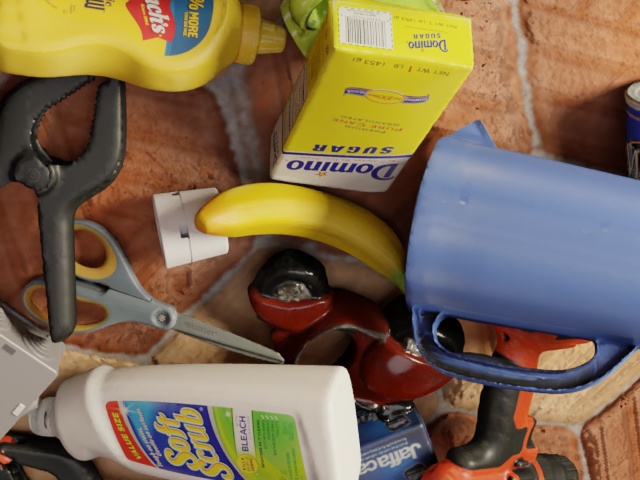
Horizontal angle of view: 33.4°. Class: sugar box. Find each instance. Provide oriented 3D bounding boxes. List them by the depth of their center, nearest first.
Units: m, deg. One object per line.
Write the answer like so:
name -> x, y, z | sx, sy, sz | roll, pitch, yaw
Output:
sugar box -> 0.029, -0.091, 0.724 | 0.093, 0.048, 0.176 | 7, 152, -12

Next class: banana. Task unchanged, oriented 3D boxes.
banana -> -0.006, -0.010, 0.788 | 0.197, 0.070, 0.037 | 17, 123, -30

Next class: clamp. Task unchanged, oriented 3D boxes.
clamp -> -0.195, -0.039, 0.761 | 0.164, 0.036, 0.210 | 40, 98, -10
clamp -> -0.190, 0.209, 0.863 | 0.120, 0.039, 0.171 | -36, 112, 2

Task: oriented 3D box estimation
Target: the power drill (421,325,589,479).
power drill -> 0.172, 0.139, 0.870 | 0.184, 0.057, 0.188 | 5, 104, -44

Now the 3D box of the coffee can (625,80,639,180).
coffee can -> 0.285, -0.048, 0.813 | 0.102, 0.103, 0.140 | -10, 113, -6

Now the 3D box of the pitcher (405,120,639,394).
pitcher -> 0.185, 0.021, 0.750 | 0.243, 0.144, 0.149 | 12, 123, 16

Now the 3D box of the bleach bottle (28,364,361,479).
bleach bottle -> -0.100, 0.143, 0.804 | 0.251, 0.068, 0.102 | -2, 111, 17

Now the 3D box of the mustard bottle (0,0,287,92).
mustard bottle -> -0.117, -0.147, 0.713 | 0.191, 0.096, 0.058 | 6, 152, -15

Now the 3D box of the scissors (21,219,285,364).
scissors -> -0.123, 0.037, 0.796 | 0.202, 0.016, 0.096 | 5, 102, 4
